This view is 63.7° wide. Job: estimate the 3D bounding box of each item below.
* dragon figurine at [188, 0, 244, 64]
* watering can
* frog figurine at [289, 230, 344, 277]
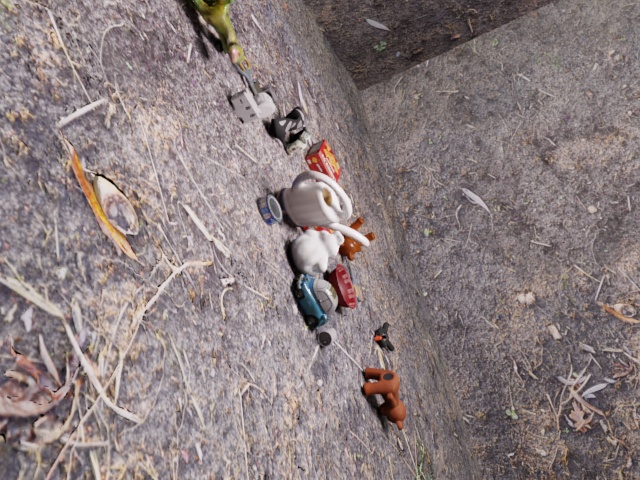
[{"bbox_3d":[-0.323,-0.668,1.551,0.418,0.123,0.237,59,-13,34],"label":"dragon figurine"},{"bbox_3d":[0.005,-0.081,1.612,0.341,0.223,0.106,56,40,-38],"label":"watering can"},{"bbox_3d":[-0.006,0.032,1.532,0.121,0.158,0.140,37,36,-58],"label":"frog figurine"}]
